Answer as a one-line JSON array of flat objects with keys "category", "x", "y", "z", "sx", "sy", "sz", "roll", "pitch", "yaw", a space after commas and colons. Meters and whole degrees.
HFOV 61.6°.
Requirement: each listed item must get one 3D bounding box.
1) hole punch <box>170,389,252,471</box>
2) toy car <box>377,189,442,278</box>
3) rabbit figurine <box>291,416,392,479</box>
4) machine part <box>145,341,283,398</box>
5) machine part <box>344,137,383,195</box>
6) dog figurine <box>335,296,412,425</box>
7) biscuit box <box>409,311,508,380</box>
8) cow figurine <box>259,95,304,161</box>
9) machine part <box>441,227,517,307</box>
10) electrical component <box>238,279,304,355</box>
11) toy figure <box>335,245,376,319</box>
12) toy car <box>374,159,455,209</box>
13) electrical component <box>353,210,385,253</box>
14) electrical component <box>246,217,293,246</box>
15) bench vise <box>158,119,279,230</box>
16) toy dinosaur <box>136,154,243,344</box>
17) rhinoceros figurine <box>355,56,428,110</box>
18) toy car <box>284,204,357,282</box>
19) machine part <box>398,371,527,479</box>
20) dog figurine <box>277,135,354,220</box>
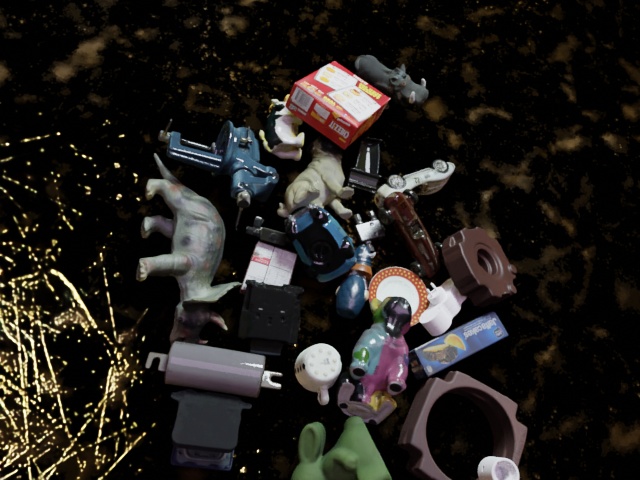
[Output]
[{"category": "hole punch", "x": -0.196, "y": 0.330, "z": 0.929, "sx": 0.142, "sy": 0.092, "sz": 0.116, "roll": 8, "pitch": 37, "yaw": -5}, {"category": "toy car", "x": 0.200, "y": -0.011, "z": 1.129, "sx": 0.089, "sy": 0.053, "sz": 0.202, "roll": -36, "pitch": 102, "yaw": -23}, {"category": "rabbit figurine", "x": 0.019, "y": 0.389, "z": 0.923, "sx": 0.170, "sy": 0.121, "sz": 0.159, "roll": -27, "pitch": 71, "yaw": -5}, {"category": "machine part", "x": -0.187, "y": 0.232, "z": 0.967, "sx": 0.243, "sy": 0.079, "sz": 0.079, "roll": 11, "pitch": 66, "yaw": -5}, {"category": "machine part", "x": 0.103, "y": -0.171, "z": 1.216, "sx": 0.084, "sy": 0.039, "sz": 0.139, "roll": 15, "pitch": 67, "yaw": 1}, {"category": "dog figurine", "x": 0.113, "y": 0.209, "z": 1.014, "sx": 0.108, "sy": 0.191, "sz": 0.219, "roll": 22, "pitch": 38, "yaw": 3}, {"category": "biscuit box", "x": 0.274, "y": 0.209, "z": 1.074, "sx": 0.203, "sy": 0.062, "sz": 0.059, "roll": -22, "pitch": 74, "yaw": -18}, {"category": "cow figurine", "x": -0.088, "y": -0.255, "z": 1.192, "sx": 0.098, "sy": 0.068, "sz": 0.167, "roll": 0, "pitch": 56, "yaw": -12}, {"category": "machine part", "x": 0.334, "y": 0.053, "z": 1.120, "sx": 0.179, "sy": 0.056, "sz": 0.179, "roll": 22, "pitch": 49, "yaw": -28}, {"category": "electrical component", "x": -0.094, "y": 0.146, "z": 1.010, "sx": 0.115, "sy": 0.058, "sz": 0.134, "roll": 6, "pitch": 90, "yaw": -3}, {"category": "toy figure", "x": 0.072, "y": 0.082, "z": 1.092, "sx": 0.064, "sy": 0.057, "sz": 0.154, "roll": 22, "pitch": 61, "yaw": -6}, {"category": "toy car", "x": 0.213, "y": -0.122, "z": 1.196, "sx": 0.202, "sy": 0.073, "sz": 0.056, "roll": -20, "pitch": 69, "yaw": -18}, {"category": "electrical component", "x": 0.109, "y": -0.018, "z": 1.159, "sx": 0.063, "sy": 0.021, "sz": 0.094, "roll": -14, "pitch": 68, "yaw": -16}, {"category": "electrical component", "x": -0.096, "y": -0.016, "z": 1.097, "sx": 0.102, "sy": 0.078, "sz": 0.045, "roll": 15, "pitch": 89, "yaw": 1}, {"category": "bench vise", "x": -0.210, "y": -0.160, "z": 1.094, "sx": 0.240, "sy": 0.129, "sz": 0.224, "roll": 15, "pitch": 56, "yaw": -24}, {"category": "toy dinosaur", "x": -0.248, "y": -0.001, "z": 1.037, "sx": 0.192, "sy": 0.131, "sz": 0.405, "roll": 9, "pitch": 61, "yaw": -21}, {"category": "rhinoceros figurine", "x": 0.168, "y": -0.374, "z": 1.274, "sx": 0.190, "sy": 0.112, "sz": 0.073, "roll": 34, "pitch": 63, "yaw": 13}, {"category": "toy car", "x": -0.002, "y": -0.003, "z": 1.083, "sx": 0.109, "sy": 0.103, "sz": 0.161, "roll": -32, "pitch": 108, "yaw": 11}, {"category": "machine part", "x": 0.262, "y": 0.363, "z": 0.995, "sx": 0.201, "sy": 0.087, "sz": 0.201, "roll": 29, "pitch": 64, "yaw": 1}, {"category": "dog figurine", "x": -0.021, "y": -0.135, "z": 1.155, "sx": 0.172, "sy": 0.121, "sz": 0.191, "roll": -6, "pitch": 55, "yaw": -17}]
